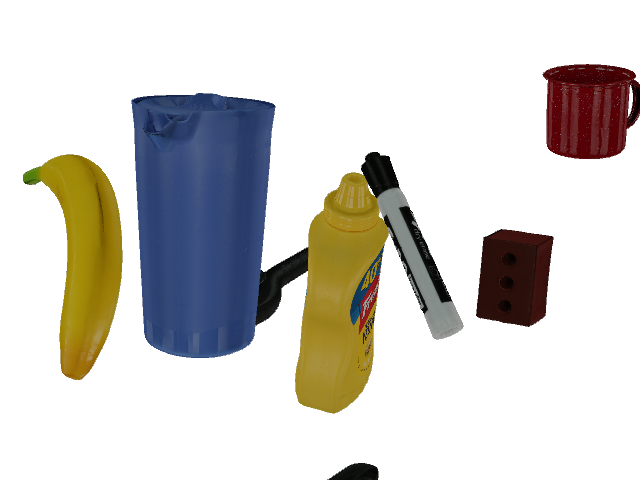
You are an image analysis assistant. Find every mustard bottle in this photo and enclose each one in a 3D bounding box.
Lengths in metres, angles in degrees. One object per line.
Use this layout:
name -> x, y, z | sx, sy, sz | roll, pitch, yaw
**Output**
mustard bottle -> 0.017, 0.033, 0.817 | 0.058, 0.192, 0.096 | 15, 36, 14

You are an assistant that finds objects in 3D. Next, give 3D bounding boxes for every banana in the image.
banana -> -0.163, 0.002, 0.731 | 0.037, 0.198, 0.070 | 19, -55, -37

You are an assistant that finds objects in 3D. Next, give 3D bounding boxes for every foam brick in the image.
foam brick -> 0.178, 0.033, 0.975 | 0.053, 0.078, 0.051 | 9, 15, 27

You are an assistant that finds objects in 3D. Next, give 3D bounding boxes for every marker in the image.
marker -> 0.052, 0.000, 0.628 | 0.020, 0.121, 0.020 | -19, -21, -8

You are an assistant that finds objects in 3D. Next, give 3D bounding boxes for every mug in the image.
mug -> 0.289, -0.136, 1.117 | 0.117, 0.081, 0.093 | -13, 24, -25

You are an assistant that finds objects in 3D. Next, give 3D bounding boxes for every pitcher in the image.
pitcher -> -0.108, -0.020, 1.026 | 0.149, 0.243, 0.145 | -2, 15, -19

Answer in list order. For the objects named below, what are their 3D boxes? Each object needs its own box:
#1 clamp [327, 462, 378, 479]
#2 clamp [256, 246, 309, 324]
clamp -> -0.046, 0.198, 0.634 | 0.210, 0.036, 0.164 | -4, 28, 1
clamp -> -0.065, 0.050, 1.251 | 0.120, 0.039, 0.171 | -5, 37, 19
